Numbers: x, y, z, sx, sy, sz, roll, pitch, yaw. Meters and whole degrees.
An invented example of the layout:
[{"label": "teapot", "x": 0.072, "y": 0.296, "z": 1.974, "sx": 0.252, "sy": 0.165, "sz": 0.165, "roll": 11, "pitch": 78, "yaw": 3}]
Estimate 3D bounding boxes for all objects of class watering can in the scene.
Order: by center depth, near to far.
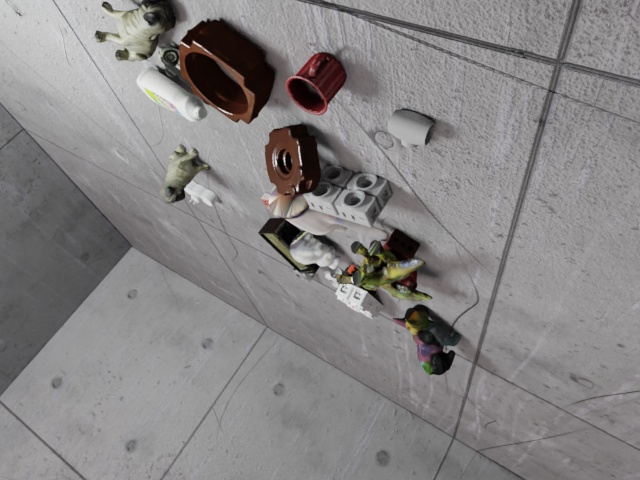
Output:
[{"label": "watering can", "x": 0.004, "y": -0.069, "z": 1.380, "sx": 0.349, "sy": 0.105, "sz": 0.222, "roll": 13, "pitch": 170, "yaw": 45}]

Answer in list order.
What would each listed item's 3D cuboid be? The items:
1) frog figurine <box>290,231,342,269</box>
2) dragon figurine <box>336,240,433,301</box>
[{"label": "frog figurine", "x": -0.017, "y": 0.046, "z": 1.671, "sx": 0.159, "sy": 0.125, "sz": 0.135, "roll": 51, "pitch": 136, "yaw": -6}, {"label": "dragon figurine", "x": 0.201, "y": 0.101, "z": 1.370, "sx": 0.241, "sy": 0.123, "sz": 0.409, "roll": 27, "pitch": 167, "yaw": -29}]
